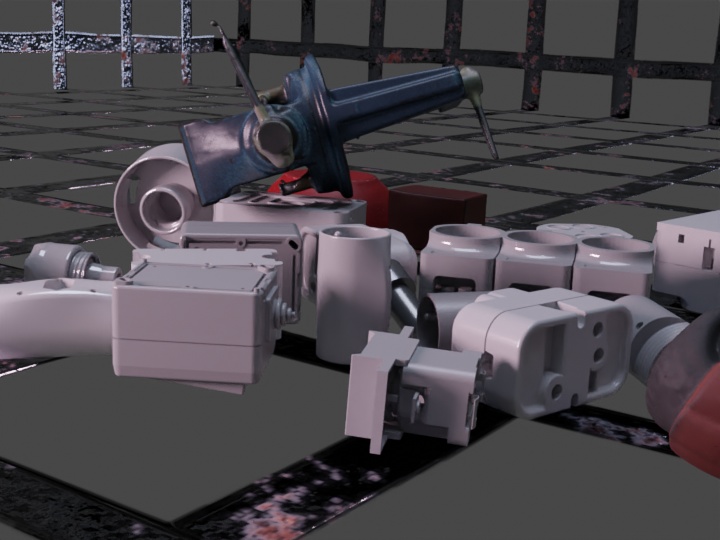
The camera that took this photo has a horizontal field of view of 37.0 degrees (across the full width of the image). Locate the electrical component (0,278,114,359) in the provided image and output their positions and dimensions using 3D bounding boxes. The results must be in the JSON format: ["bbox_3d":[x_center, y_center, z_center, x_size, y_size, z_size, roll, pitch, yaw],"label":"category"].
[{"bbox_3d":[-0.179,0.026,0.647,0.077,0.043,0.079,-2,10,-12],"label":"electrical component"}]

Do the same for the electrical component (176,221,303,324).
[{"bbox_3d":[-0.089,0.000,0.736,0.096,0.061,0.061,1,13,-8],"label":"electrical component"}]

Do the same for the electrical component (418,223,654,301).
[{"bbox_3d":[0.122,0.008,0.738,0.150,0.061,0.089,5,13,14],"label":"electrical component"}]

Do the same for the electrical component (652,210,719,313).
[{"bbox_3d":[0.306,-0.008,0.840,0.089,0.061,0.150,14,17,43],"label":"electrical component"}]

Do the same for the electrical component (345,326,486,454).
[{"bbox_3d":[0.029,0.060,0.538,0.064,0.042,0.081,6,14,11],"label":"electrical component"}]

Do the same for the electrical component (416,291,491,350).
[{"bbox_3d":[0.079,0.034,0.655,0.081,0.043,0.043,-2,13,-16],"label":"electrical component"}]

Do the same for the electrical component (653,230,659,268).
[{"bbox_3d":[0.284,-0.016,0.915,0.062,0.048,0.048,5,11,-22],"label":"electrical component"}]

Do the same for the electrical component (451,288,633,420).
[{"bbox_3d":[0.098,0.043,0.597,0.095,0.053,0.059,-8,16,-39],"label":"electrical component"}]

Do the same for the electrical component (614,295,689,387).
[{"bbox_3d":[0.173,0.045,0.623,0.043,0.043,0.081,0,13,-9],"label":"electrical component"}]

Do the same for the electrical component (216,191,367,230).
[{"bbox_3d":[-0.056,-0.028,0.876,0.113,0.057,0.078,6,13,14],"label":"electrical component"}]

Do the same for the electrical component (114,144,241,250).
[{"bbox_3d":[-0.154,-0.056,0.904,0.099,0.099,0.064,5,19,11],"label":"electrical component"}]

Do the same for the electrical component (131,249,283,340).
[{"bbox_3d":[-0.095,0.019,0.664,0.089,0.055,0.050,0,13,-10],"label":"electrical component"}]

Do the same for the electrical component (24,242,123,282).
[{"bbox_3d":[-0.196,0.004,0.742,0.062,0.043,0.043,5,13,7],"label":"electrical component"}]

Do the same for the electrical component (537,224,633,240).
[{"bbox_3d":[0.171,-0.005,0.830,0.080,0.051,0.080,2,13,0],"label":"electrical component"}]

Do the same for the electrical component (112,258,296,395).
[{"bbox_3d":[-0.084,0.031,0.599,0.096,0.061,0.061,3,13,3],"label":"electrical component"}]

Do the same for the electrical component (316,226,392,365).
[{"bbox_3d":[-0.006,0.011,0.668,0.043,0.077,0.079,1,12,-5],"label":"electrical component"}]

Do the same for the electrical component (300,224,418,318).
[{"bbox_3d":[0.000,0.000,0.770,0.059,0.053,0.095,-4,14,-25],"label":"electrical component"}]
